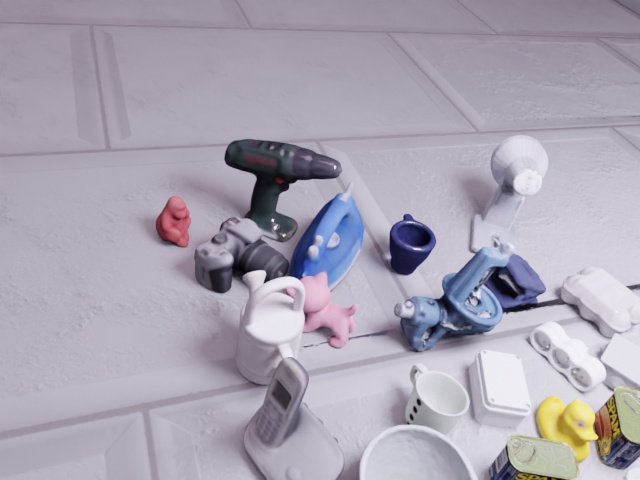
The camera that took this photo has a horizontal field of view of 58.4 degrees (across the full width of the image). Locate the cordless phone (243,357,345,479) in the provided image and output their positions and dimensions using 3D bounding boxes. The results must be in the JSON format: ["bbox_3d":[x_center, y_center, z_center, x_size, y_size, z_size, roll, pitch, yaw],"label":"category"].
[{"bbox_3d":[-0.028,0.252,0.760,0.094,0.185,0.147,-28,56,-37],"label":"cordless phone"}]

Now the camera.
[{"bbox_3d":[-0.134,0.031,1.041,0.136,0.101,0.143,31,44,19],"label":"camera"}]

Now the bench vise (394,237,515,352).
[{"bbox_3d":[0.239,0.100,0.970,0.208,0.220,0.121,-19,50,-31],"label":"bench vise"}]

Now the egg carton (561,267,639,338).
[{"bbox_3d":[0.562,0.121,1.142,0.107,0.069,0.150,-20,51,-32],"label":"egg carton"}]

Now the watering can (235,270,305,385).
[{"bbox_3d":[-0.079,0.123,0.883,0.172,0.194,0.101,38,48,26],"label":"watering can"}]

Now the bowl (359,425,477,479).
[{"bbox_3d":[0.127,0.344,0.781,0.167,0.075,0.167,7,42,-6],"label":"bowl"}]

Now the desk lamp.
[{"bbox_3d":[0.414,-0.096,1.236,0.118,0.213,0.203,16,42,4],"label":"desk lamp"}]

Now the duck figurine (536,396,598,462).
[{"bbox_3d":[0.397,0.286,0.906,0.078,0.086,0.104,-4,44,-18],"label":"duck figurine"}]

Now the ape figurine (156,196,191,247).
[{"bbox_3d":[-0.276,-0.043,1.093,0.076,0.092,0.078,26,43,15],"label":"ape figurine"}]

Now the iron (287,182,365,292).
[{"bbox_3d":[0.010,0.004,1.077,0.118,0.141,0.259,21,42,10],"label":"iron"}]

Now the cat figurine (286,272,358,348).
[{"bbox_3d":[0.005,0.109,0.978,0.127,0.118,0.067,20,42,9],"label":"cat figurine"}]

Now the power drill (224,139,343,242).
[{"bbox_3d":[-0.079,-0.102,1.121,0.229,0.208,0.076,20,42,8],"label":"power drill"}]

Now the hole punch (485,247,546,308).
[{"bbox_3d":[0.391,0.068,1.141,0.101,0.091,0.108,-7,45,-21],"label":"hole punch"}]

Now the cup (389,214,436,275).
[{"bbox_3d":[0.173,0.013,1.144,0.092,0.095,0.117,5,42,-9],"label":"cup"}]
